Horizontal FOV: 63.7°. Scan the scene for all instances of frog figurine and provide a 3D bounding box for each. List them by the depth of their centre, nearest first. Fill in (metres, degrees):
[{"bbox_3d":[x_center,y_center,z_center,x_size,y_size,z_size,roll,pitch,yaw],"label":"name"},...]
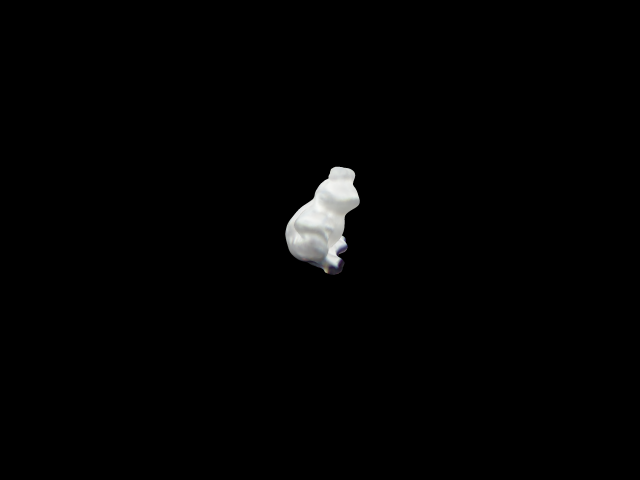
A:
[{"bbox_3d":[0.003,-0.043,0.850,0.123,0.156,0.140,13,29,24],"label":"frog figurine"}]
